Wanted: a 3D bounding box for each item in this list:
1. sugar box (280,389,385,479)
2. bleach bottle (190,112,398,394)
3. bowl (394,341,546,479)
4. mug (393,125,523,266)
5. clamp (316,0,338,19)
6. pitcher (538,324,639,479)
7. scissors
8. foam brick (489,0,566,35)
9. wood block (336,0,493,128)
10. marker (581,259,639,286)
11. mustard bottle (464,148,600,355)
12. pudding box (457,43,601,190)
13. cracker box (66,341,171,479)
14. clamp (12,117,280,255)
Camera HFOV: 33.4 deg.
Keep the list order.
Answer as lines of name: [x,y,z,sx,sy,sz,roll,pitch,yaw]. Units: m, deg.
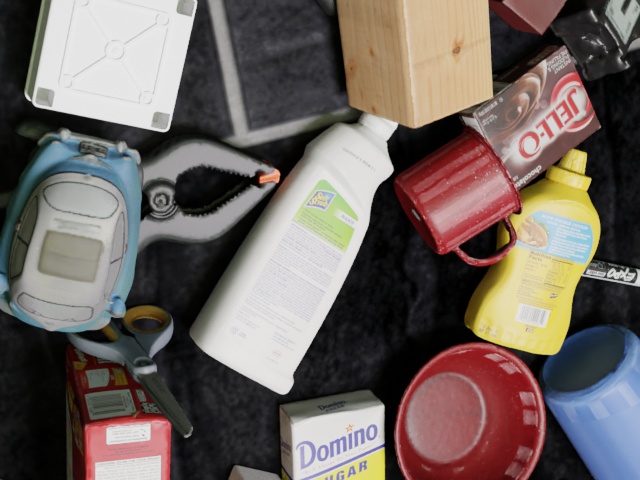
sugar box: [0.013,0.234,1.001,0.093,0.048,0.176,-8,110,-19]
bleach bottle: [-0.006,0.001,0.916,0.102,0.068,0.251,32,91,-26]
bowl: [0.132,0.174,1.011,0.161,0.055,0.162,-1,93,-22]
mug: [0.124,-0.031,0.934,0.081,0.093,0.117,-32,87,-4]
clamp: [-0.026,-0.245,0.848,0.171,0.039,0.120,5,99,-24]
pitcher: [0.326,0.194,1.070,0.145,0.149,0.242,-34,112,9]
scissors: [-0.126,0.093,0.836,0.096,0.202,0.016,-16,121,-40]
foam brick: [0.184,-0.225,0.923,0.053,0.051,0.078,34,93,-27]
wood block: [0.071,-0.206,0.842,0.090,0.090,0.206,-24,121,-28]
marker: [0.295,0.033,1.059,0.121,0.020,0.020,11,102,-23]
mustard bottle: [0.209,0.007,0.998,0.096,0.058,0.192,15,100,-16]
pudding box: [0.189,-0.110,0.963,0.113,0.039,0.090,-36,114,-10]
cracker box: [-0.164,0.208,0.863,0.072,0.164,0.214,-3,106,-18]
clamp: [-0.139,-0.044,0.867,0.210,0.036,0.164,-19,112,-10]
